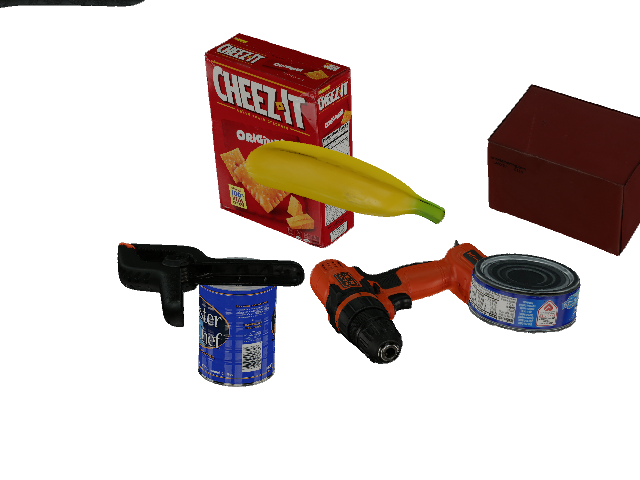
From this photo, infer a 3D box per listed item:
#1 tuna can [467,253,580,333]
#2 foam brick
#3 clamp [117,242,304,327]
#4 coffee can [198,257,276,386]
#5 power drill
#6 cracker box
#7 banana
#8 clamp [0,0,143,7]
[{"bbox_3d":[0.161,0.040,0.846,0.086,0.034,0.086,3,20,-1],"label":"tuna can"},{"bbox_3d":[0.133,-0.038,0.561,0.078,0.053,0.051,24,56,28],"label":"foam brick"},{"bbox_3d":[-0.144,0.036,1.068,0.210,0.036,0.164,11,21,37],"label":"clamp"},{"bbox_3d":[-0.108,0.104,1.388,0.103,0.140,0.103,2,20,-1],"label":"coffee can"},{"bbox_3d":[0.099,0.061,1.110,0.187,0.057,0.185,-8,27,-18],"label":"power drill"},{"bbox_3d":[-0.047,-0.113,1.235,0.164,0.214,0.072,23,43,30],"label":"cracker box"},{"bbox_3d":[-0.003,-0.045,0.787,0.198,0.037,0.069,20,-15,44],"label":"banana"},{"bbox_3d":[-0.188,-0.150,0.596,0.171,0.039,0.120,-8,24,-17],"label":"clamp"}]
